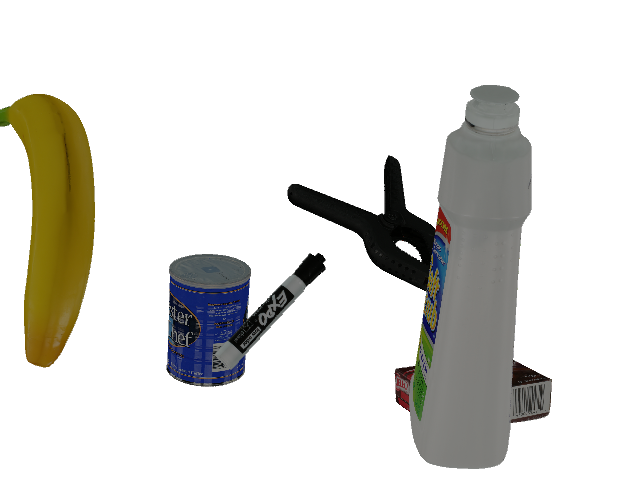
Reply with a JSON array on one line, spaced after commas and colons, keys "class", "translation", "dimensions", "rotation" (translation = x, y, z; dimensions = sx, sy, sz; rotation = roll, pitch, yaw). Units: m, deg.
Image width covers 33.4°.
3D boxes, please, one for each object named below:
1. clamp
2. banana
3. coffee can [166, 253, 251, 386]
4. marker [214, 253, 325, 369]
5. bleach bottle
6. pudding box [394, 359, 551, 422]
[{"class": "clamp", "translation": [0.068, -0.016, 1.246], "dimensions": [0.164, 0.036, 0.210], "rotation": [-13, 51, -27]}, {"class": "banana", "translation": [-0.159, -0.023, 0.633], "dimensions": [0.037, 0.198, 0.070], "rotation": [11, -44, -35]}, {"class": "coffee can", "translation": [-0.143, 0.100, 1.358], "dimensions": [0.103, 0.140, 0.103], "rotation": [4, 20, -2]}, {"class": "marker", "translation": [-0.039, 0.056, 0.877], "dimensions": [0.020, 0.121, 0.020], "rotation": [40, -14, 12]}, {"class": "bleach bottle", "translation": [0.097, 0.020, 0.678], "dimensions": [0.068, 0.251, 0.102], "rotation": [2, 30, 1]}, {"class": "pudding box", "translation": [0.134, 0.134, 0.950], "dimensions": [0.113, 0.039, 0.090], "rotation": [-4, 12, -21]}]
